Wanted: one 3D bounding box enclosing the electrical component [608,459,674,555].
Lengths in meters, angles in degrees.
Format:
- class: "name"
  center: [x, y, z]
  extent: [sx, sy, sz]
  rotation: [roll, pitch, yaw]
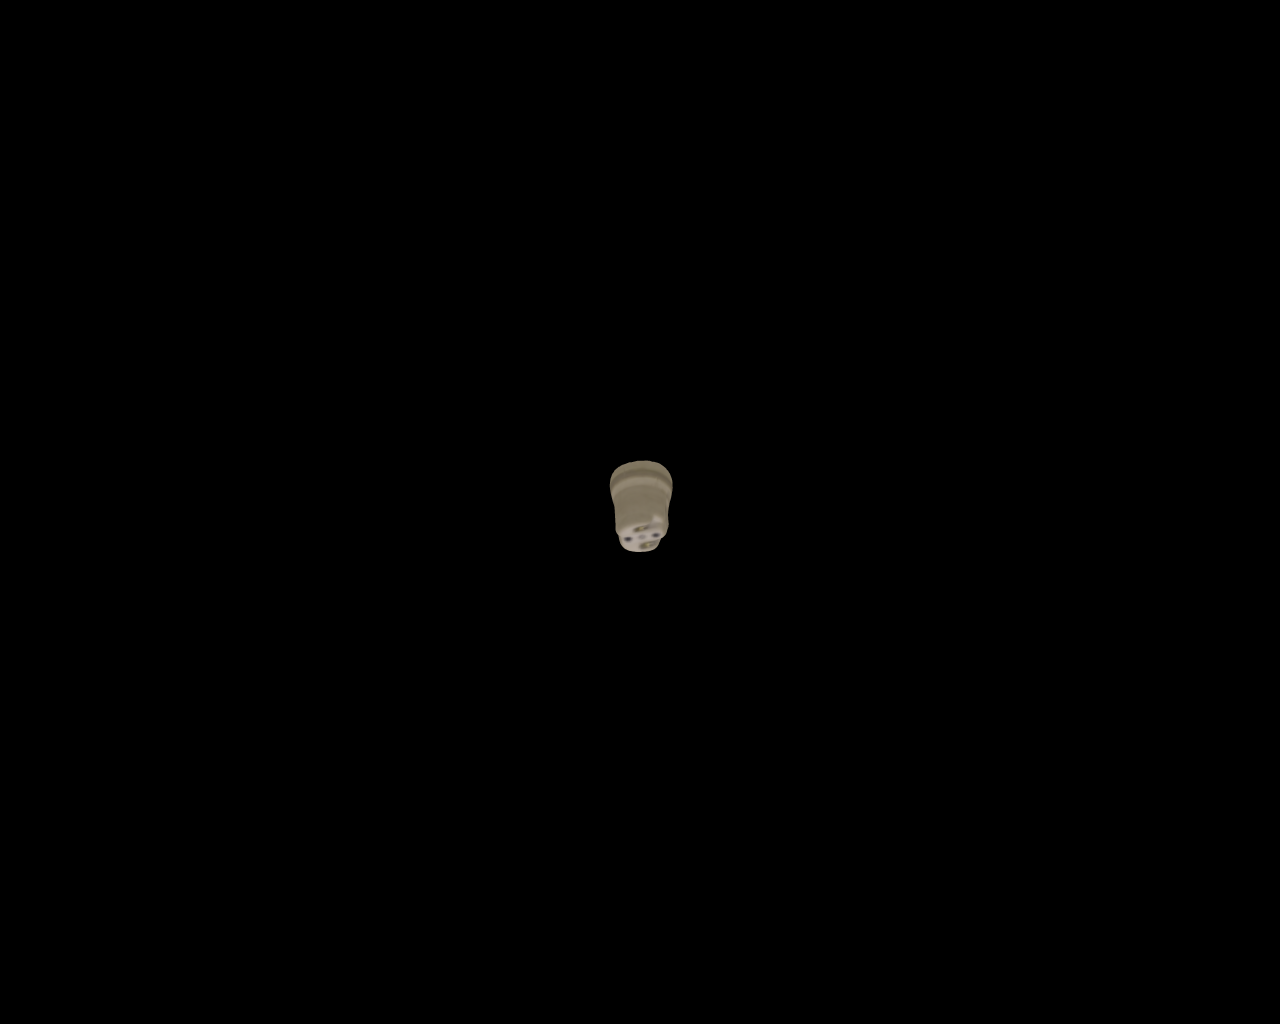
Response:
- class: "electrical component"
  center: [0.001, -0.003, 0.650]
  extent: [0.040, 0.046, 0.040]
  rotation: [0, -36, 0]
